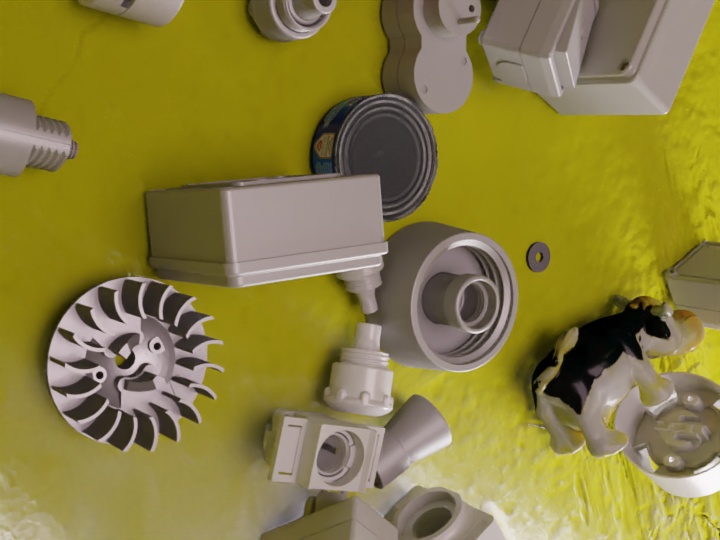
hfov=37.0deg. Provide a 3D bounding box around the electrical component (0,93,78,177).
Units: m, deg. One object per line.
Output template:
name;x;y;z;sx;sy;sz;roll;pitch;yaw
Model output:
electrical component;-0.193;-0.073;0.583;0.081;0.043;0.043;11;89;-35

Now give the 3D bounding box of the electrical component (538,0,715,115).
electrical component;0.192;-0.174;0.802;0.056;0.109;0.108;33;77;-36

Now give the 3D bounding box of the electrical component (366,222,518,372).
electrical component;0.064;0.021;0.763;0.108;0.060;0.108;-5;98;-35

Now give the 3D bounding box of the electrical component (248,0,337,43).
electrical component;-0.038;-0.165;0.669;0.043;0.062;0.043;-4;98;-35

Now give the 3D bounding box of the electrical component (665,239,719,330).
electrical component;0.323;0.018;0.923;0.062;0.096;0.061;-36;115;-26

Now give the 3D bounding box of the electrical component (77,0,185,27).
electrical component;-0.128;-0.169;0.612;0.047;0.055;0.055;13;88;-39

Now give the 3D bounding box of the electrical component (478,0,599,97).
electrical component;0.134;-0.180;0.761;0.096;0.061;0.061;-66;156;-11

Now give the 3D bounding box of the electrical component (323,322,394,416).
electrical component;0.002;0.068;0.736;0.048;0.048;0.062;14;80;-35

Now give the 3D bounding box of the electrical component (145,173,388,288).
electrical component;-0.058;-0.026;0.644;0.109;0.109;0.056;-9;98;-34

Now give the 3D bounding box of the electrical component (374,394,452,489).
electrical component;0.027;0.124;0.762;0.065;0.044;0.044;-34;113;-22

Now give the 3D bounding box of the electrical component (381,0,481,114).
electrical component;0.056;-0.175;0.727;0.052;0.074;0.138;-5;98;-35

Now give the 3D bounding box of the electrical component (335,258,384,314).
electrical component;0.000;0.000;0.732;0.035;0.035;0.061;-25;111;-31

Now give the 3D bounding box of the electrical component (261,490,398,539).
electrical component;-0.020;0.174;0.720;0.047;0.083;0.075;45;32;-30

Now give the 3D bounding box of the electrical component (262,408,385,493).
electrical component;-0.028;0.117;0.708;0.081;0.064;0.042;13;89;-35

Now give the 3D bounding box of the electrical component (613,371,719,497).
electrical component;0.272;0.138;0.903;0.064;0.099;0.099;47;69;-36

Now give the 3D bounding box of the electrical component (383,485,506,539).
electrical component;0.026;0.225;0.742;0.150;0.089;0.061;-41;116;-25
